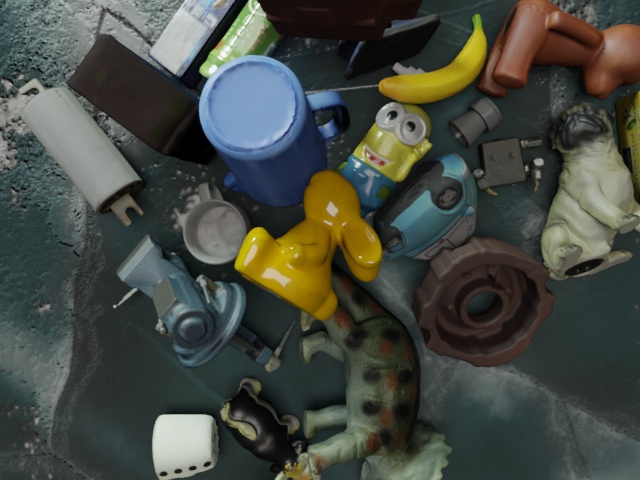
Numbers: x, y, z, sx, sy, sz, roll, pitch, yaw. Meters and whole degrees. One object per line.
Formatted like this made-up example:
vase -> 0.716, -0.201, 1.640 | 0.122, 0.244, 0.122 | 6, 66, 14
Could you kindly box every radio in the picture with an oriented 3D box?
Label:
radio -> -0.191, -0.158, 0.658 | 0.131, 0.229, 0.073 | 37, 96, -3

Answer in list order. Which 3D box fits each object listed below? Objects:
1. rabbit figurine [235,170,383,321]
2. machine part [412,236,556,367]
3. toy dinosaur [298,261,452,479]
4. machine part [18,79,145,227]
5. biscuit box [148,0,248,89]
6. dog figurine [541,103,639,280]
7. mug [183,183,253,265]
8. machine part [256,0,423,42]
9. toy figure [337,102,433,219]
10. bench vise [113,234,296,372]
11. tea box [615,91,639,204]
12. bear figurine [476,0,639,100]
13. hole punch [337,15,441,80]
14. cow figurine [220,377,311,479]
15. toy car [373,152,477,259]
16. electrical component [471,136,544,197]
rabbit figurine -> -0.001, -0.002, 0.646 | 0.162, 0.121, 0.173 | 24, 75, 12
machine part -> 0.208, 0.079, 0.694 | 0.179, 0.056, 0.179 | -2, 115, -5
toy dinosaur -> 0.069, 0.182, 0.715 | 0.192, 0.131, 0.404 | -2, 88, -8
machine part -> -0.326, -0.123, 0.743 | 0.079, 0.079, 0.243 | -38, 89, 5
biscuit box -> -0.145, -0.308, 0.728 | 0.059, 0.063, 0.202 | 38, 94, 2
dog figurine -> 0.333, -0.062, 0.705 | 0.172, 0.121, 0.191 | -40, 51, 37
mug -> -0.132, -0.021, 0.719 | 0.081, 0.107, 0.109 | -25, 86, 4
machine part -> 0.025, -0.333, 0.608 | 0.201, 0.087, 0.201 | 13, 74, 22
toy figure -> 0.075, -0.102, 0.715 | 0.082, 0.089, 0.180 | 29, 103, -13
bench vise -> -0.149, 0.100, 0.710 | 0.240, 0.224, 0.129 | 41, 77, -31
tea box -> 0.451, -0.109, 0.692 | 0.098, 0.068, 0.169 | -5, 91, 4
bear figurine -> 0.319, -0.220, 0.676 | 0.196, 0.120, 0.132 | 22, 98, -3
hole punch -> 0.074, -0.275, 0.684 | 0.116, 0.142, 0.092 | -24, 92, -8
cow figurine -> -0.065, 0.271, 0.733 | 0.167, 0.098, 0.068 | 44, 89, 1
toy car -> 0.148, -0.028, 0.703 | 0.103, 0.109, 0.161 | 39, 104, -16
electrical component -> 0.250, -0.098, 0.718 | 0.102, 0.045, 0.078 | -3, 94, 4
